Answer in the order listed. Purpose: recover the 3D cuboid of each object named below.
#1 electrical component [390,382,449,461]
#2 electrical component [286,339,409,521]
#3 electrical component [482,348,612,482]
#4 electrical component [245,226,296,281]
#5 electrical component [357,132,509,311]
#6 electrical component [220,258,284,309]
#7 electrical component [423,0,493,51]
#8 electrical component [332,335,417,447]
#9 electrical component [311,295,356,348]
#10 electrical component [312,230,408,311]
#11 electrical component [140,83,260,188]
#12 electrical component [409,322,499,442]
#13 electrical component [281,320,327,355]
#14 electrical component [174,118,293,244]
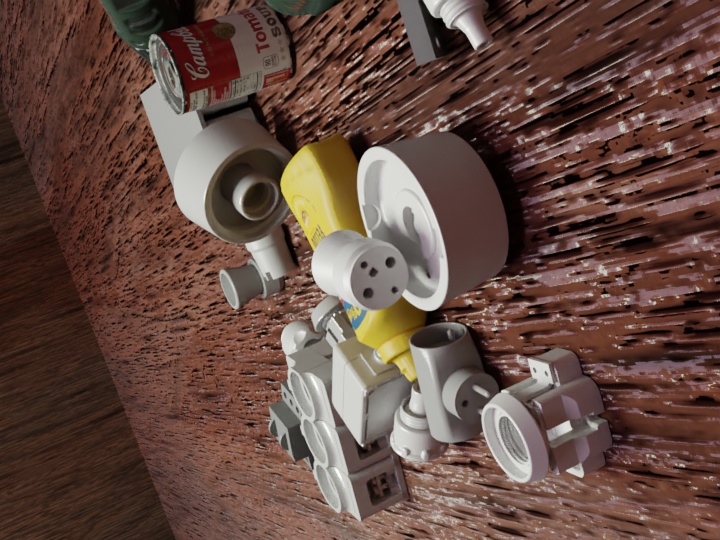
[{"bbox_3d":[0.049,0.118,0.858,0.048,0.048,0.062,44,142,47],"label":"electrical component"},{"bbox_3d":[-0.016,0.150,1.020,0.089,0.062,0.150,25,133,61],"label":"electrical component"},{"bbox_3d":[0.113,0.095,0.660,0.058,0.057,0.078,12,121,65],"label":"electrical component"},{"bbox_3d":[-0.089,-0.018,1.068,0.040,0.040,0.046,12,128,65],"label":"electrical component"},{"bbox_3d":[0.051,-0.035,0.679,0.108,0.060,0.108,51,153,38],"label":"electrical component"},{"bbox_3d":[-0.114,0.011,1.132,0.045,0.055,0.045,50,152,39],"label":"electrical component"},{"bbox_3d":[0.054,-0.150,0.596,0.061,0.035,0.035,62,158,10],"label":"electrical component"},{"bbox_3d":[0.014,0.087,0.886,0.061,0.062,0.096,53,154,35],"label":"electrical component"},{"bbox_3d":[-0.010,0.050,0.934,0.055,0.048,0.066,52,155,19],"label":"electrical component"},{"bbox_3d":[0.000,0.000,0.685,0.055,0.045,0.045,22,130,62],"label":"electrical component"},{"bbox_3d":[-0.155,-0.147,1.073,0.186,0.060,0.105,0,110,68],"label":"electrical component"},{"bbox_3d":[0.073,0.085,0.767,0.079,0.043,0.077,25,133,60],"label":"electrical component"},{"bbox_3d":[-0.058,0.070,1.070,0.062,0.043,0.043,27,134,62],"label":"electrical component"},{"bbox_3d":[-0.104,-0.075,0.961,0.060,0.108,0.108,38,144,43],"label":"electrical component"}]
